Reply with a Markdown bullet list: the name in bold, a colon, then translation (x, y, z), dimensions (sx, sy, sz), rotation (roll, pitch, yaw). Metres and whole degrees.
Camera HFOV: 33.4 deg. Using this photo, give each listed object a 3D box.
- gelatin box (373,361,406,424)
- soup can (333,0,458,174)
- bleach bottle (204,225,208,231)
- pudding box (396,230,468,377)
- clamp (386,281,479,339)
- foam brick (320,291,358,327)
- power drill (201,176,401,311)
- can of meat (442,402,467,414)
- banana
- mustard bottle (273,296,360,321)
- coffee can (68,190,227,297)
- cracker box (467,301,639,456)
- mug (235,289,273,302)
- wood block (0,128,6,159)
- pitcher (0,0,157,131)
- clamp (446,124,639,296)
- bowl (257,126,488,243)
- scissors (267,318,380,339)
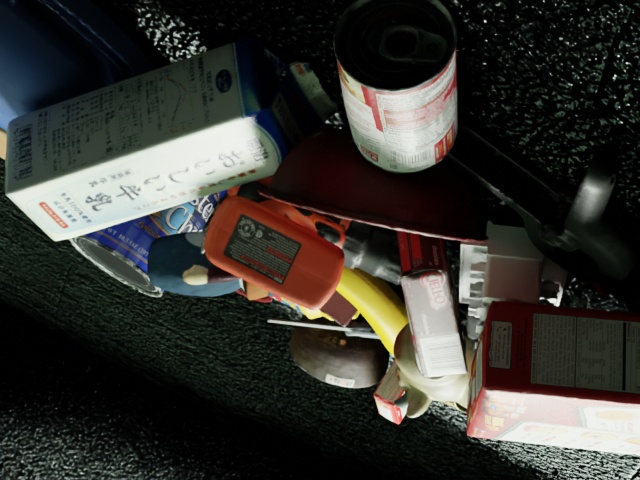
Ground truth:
- **gelatin box**: translation (0.094, 0.150, 1.169), dimensions (0.030, 0.089, 0.073), rotation (28, 162, 19)
- **soup can**: translation (0.047, -0.090, 0.626), dimensions (0.068, 0.068, 0.102), rotation (26, 162, 18)
- **bleach bottle**: translation (-0.213, -0.044, 1.131), dimensions (0.251, 0.102, 0.068), rotation (22, 159, 26)
- **pudding box**: translation (0.085, 0.037, 0.826), dimensions (0.039, 0.090, 0.113), rotation (-8, 129, 7)
- **clamp**: translation (0.145, 0.081, 0.984), dimensions (0.209, 0.036, 0.165), rotation (43, 160, -23)
- **foam brick**: translation (0.011, 0.044, 1.049), dimensions (0.053, 0.051, 0.078), rotation (37, 180, -14)
- **power drill**: translation (-0.006, 0.001, 0.858), dimensions (0.184, 0.057, 0.187), rotation (24, -168, 5)
- **can of meat**: translation (0.146, 0.148, 1.112), dimensions (0.102, 0.057, 0.084), rotation (27, 172, -39)
- **banana**: translation (0.031, 0.047, 0.984), dimensions (0.197, 0.037, 0.070), rotation (39, 150, -13)
- **mustard bottle**: translation (-0.042, 0.037, 1.141), dimensions (0.192, 0.058, 0.096), rotation (24, 166, 21)
- **coffee can**: translation (-0.155, -0.032, 1.004), dimensions (0.103, 0.140, 0.103), rotation (29, 163, 10)
- **cracker box**: translation (0.216, 0.103, 0.754), dimensions (0.214, 0.072, 0.164), rotation (4, 159, 6)
- **mug**: translation (-0.068, -0.002, 1.037), dimensions (0.093, 0.081, 0.117), rotation (27, 162, 12)
- **wood block**: translation (-0.280, -0.120, 1.060), dimensions (0.206, 0.090, 0.091), rotation (30, 162, 6)
- **pitcher**: translation (-0.198, -0.128, 0.851), dimensions (0.242, 0.145, 0.149), rotation (40, -166, -36)
- **clamp**: translation (0.151, -0.019, 0.697), dimensions (0.120, 0.039, 0.171), rotation (29, 165, 38)
- **bowl**: translation (0.041, -0.042, 0.728), dimensions (0.162, 0.055, 0.162), rotation (11, -174, -1)
- **scissors**: translation (0.039, 0.090, 1.090), dimensions (0.201, 0.016, 0.096), rotation (8, 180, -10)
